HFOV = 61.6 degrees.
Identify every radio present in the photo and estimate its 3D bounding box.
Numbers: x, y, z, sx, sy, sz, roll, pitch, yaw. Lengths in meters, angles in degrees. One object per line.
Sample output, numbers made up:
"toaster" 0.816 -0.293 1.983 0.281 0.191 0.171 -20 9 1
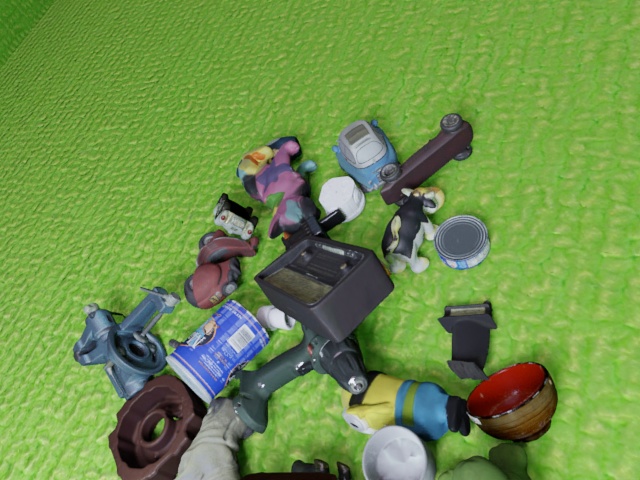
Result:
"radio" 0.001 0.065 0.831 0.131 0.073 0.230 -40 24 -17

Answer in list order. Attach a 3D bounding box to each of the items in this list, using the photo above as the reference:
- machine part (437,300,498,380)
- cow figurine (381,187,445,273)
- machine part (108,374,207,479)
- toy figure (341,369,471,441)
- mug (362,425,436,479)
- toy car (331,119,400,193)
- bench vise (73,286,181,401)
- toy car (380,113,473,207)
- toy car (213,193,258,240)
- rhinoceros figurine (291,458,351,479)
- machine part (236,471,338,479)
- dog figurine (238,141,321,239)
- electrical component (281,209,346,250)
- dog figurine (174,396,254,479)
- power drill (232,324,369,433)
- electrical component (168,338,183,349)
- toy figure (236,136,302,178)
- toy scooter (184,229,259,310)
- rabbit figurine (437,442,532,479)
"machine part" 0.209 0.138 0.761 0.084 0.039 0.139 -5 33 17
"cow figurine" 0.153 -0.034 0.893 0.068 0.098 0.167 4 60 38
"machine part" -0.271 0.319 0.904 0.179 0.056 0.179 -16 50 20
"toy figure" 0.114 0.227 0.741 0.180 0.082 0.089 -8 35 33
"mug" 0.108 0.298 0.674 0.081 0.107 0.109 -6 60 27
"toy car" 0.082 -0.171 1.027 0.109 0.102 0.162 -32 46 7
"bench vise" -0.348 0.167 1.000 0.240 0.128 0.224 -47 54 16
"toy car" 0.186 -0.140 0.956 0.202 0.089 0.053 -39 49 1
"toy car" -0.168 -0.045 1.043 0.056 0.073 0.202 -60 16 5
"rhinoceros figurine" 0.007 0.354 0.718 0.191 0.073 0.112 12 77 30
"machine part" -0.038 0.391 0.641 0.201 0.087 0.201 -11 88 23
"dog figurine" -0.085 -0.078 1.053 0.192 0.108 0.219 -9 57 23
"electrical component" -0.002 -0.003 0.974 0.119 0.074 0.048 -30 47 3
"dog figurine" -0.136 0.343 0.795 0.172 0.121 0.190 35 58 9
"power drill" -0.033 0.196 0.805 0.207 0.086 0.232 -43 23 11
"electrical component" -0.225 0.204 0.955 0.094 0.063 0.021 18 68 36
"toy figure" -0.116 -0.179 1.173 0.155 0.064 0.058 -19 67 11
"toy scooter" -0.184 0.047 1.041 0.135 0.075 0.184 -12 48 20
"rabbit figurine" 0.184 0.302 0.585 0.121 0.170 0.159 -23 49 14
